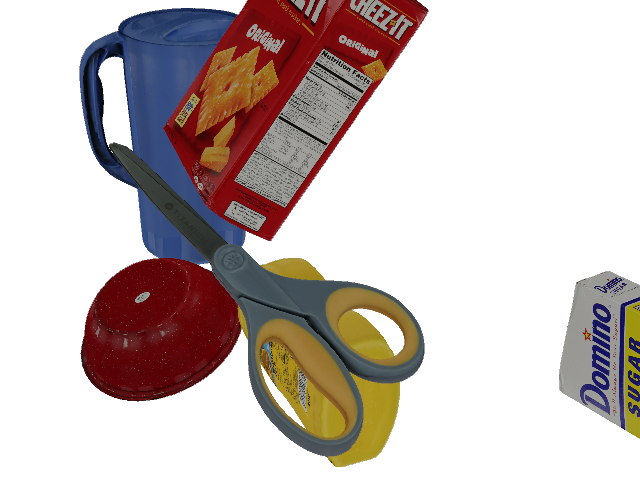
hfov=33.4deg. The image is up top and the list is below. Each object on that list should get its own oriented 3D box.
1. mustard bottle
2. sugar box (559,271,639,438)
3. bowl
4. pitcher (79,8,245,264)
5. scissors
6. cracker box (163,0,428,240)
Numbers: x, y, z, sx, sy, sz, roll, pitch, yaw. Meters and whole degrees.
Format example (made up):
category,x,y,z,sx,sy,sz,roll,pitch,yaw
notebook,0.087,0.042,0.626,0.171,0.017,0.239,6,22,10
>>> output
category,x,y,z,sx,sy,sz,roll,pitch,yaw
mustard bottle,-0.013,0.067,0.747,0.058,0.096,0.192,-12,29,-22
sugar box,0.244,0.097,0.720,0.048,0.093,0.176,-16,30,-38
bowl,-0.155,0.068,0.987,0.162,0.162,0.055,0,-43,20
pitcher,-0.140,-0.102,1.066,0.149,0.243,0.144,13,28,21
scissors,-0.023,0.012,0.531,0.096,0.202,0.016,-21,-27,-20
cracker box,-0.030,-0.131,0.843,0.072,0.214,0.164,26,16,-31
